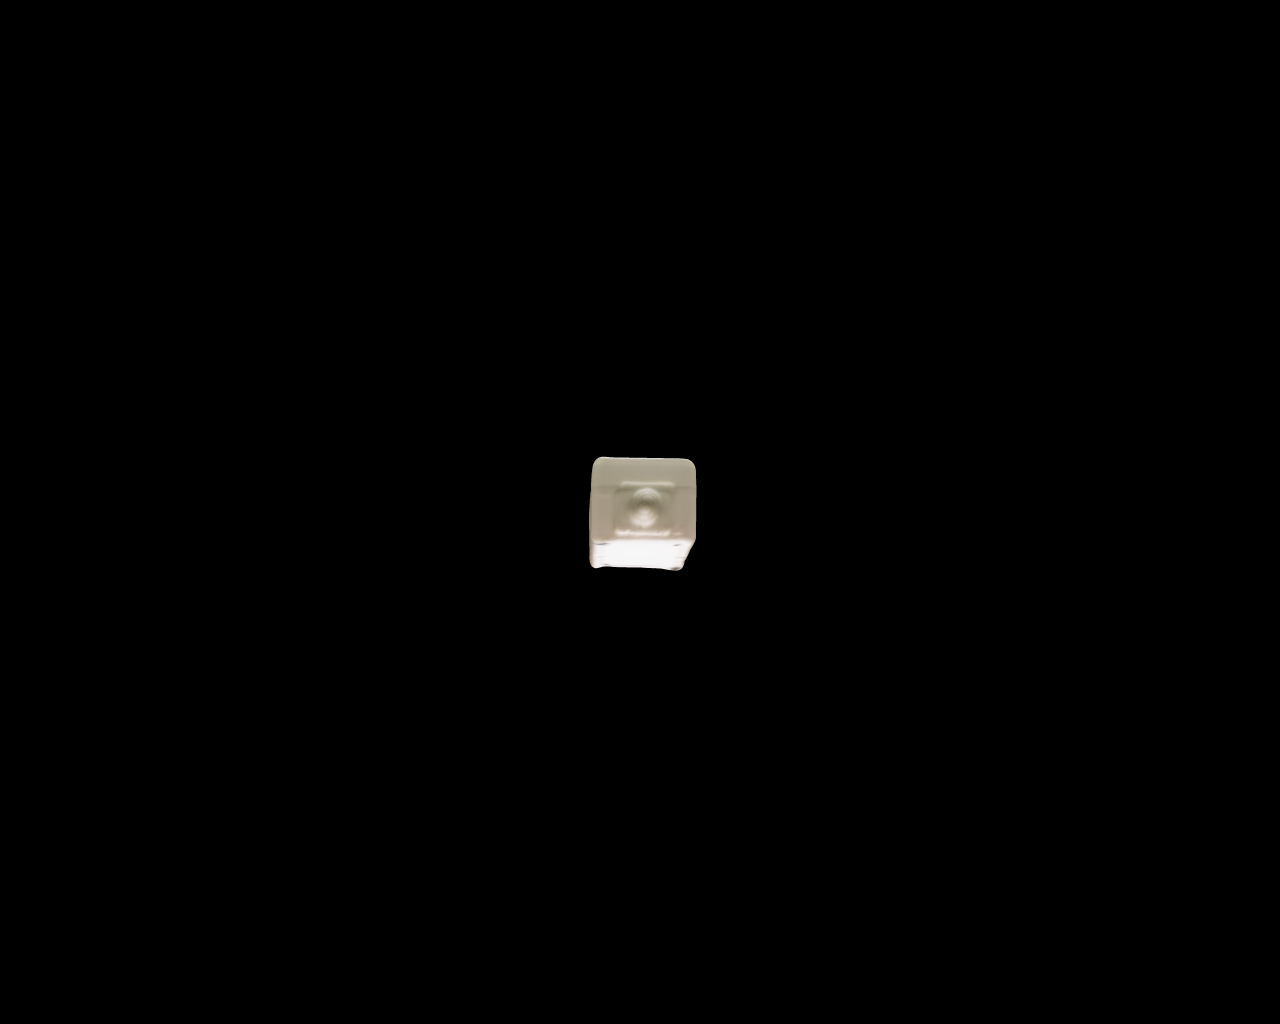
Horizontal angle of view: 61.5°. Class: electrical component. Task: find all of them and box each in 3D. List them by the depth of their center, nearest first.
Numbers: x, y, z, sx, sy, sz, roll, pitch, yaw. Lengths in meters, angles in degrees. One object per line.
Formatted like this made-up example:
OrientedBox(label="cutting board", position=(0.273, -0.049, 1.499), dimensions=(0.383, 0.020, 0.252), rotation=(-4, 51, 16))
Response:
OrientedBox(label="electrical component", position=(0.001, -0.003, 0.650), dimensions=(0.062, 0.061, 0.096), rotation=(1, -15, -3))
